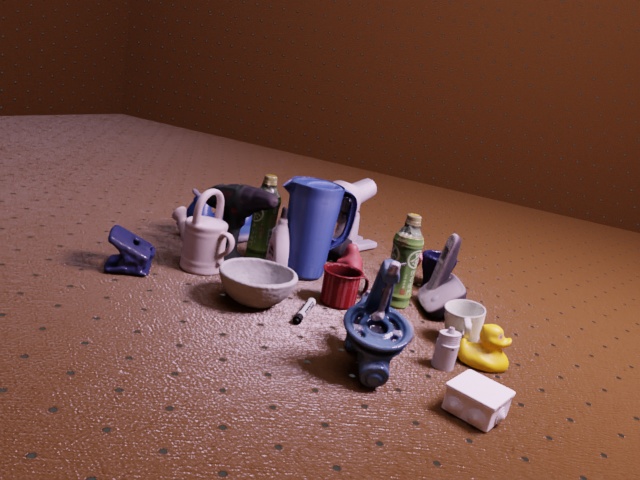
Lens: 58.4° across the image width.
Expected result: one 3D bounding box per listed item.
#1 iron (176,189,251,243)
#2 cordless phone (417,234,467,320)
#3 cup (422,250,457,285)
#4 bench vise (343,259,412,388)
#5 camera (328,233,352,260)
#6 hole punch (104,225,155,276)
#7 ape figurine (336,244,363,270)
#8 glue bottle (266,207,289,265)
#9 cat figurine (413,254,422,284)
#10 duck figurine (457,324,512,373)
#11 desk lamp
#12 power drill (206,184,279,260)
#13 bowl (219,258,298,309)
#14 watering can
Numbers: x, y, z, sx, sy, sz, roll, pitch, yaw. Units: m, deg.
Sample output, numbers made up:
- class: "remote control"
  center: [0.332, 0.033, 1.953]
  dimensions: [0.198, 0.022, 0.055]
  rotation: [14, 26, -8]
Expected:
- class: "iron"
  center: [-0.257, -0.073, 1.588]
  dimensions: [0.259, 0.141, 0.118]
  rotation: [-4, 22, -42]
- class: "cordless phone"
  center: [0.298, 0.084, 1.340]
  dimensions: [0.094, 0.185, 0.147]
  rotation: [8, 16, -8]
- class: "cup"
  center: [0.306, 0.086, 1.503]
  dimensions: [0.091, 0.095, 0.118]
  rotation: [12, 16, 4]
- class: "bench vise"
  center: [0.090, 0.121, 1.016]
  dimensions: [0.122, 0.220, 0.207]
  rotation: [4, 17, -23]
- class: "camera"
  center: [0.014, 0.006, 1.574]
  dimensions: [0.136, 0.101, 0.143]
  rotation: [15, 17, 15]
- class: "hole punch"
  center: [-0.414, 0.020, 1.258]
  dimensions: [0.101, 0.091, 0.108]
  rotation: [7, 17, -14]
- class: "ape figurine"
  center: [0.080, 0.053, 1.473]
  dimensions: [0.078, 0.092, 0.076]
  rotation: [6, 17, -17]
- class: "glue bottle"
  center: [-0.098, 0.003, 1.378]
  dimensions: [0.037, 0.173, 0.078]
  rotation: [2, 18, -28]
- class: "cat figurine"
  center: [0.235, 0.051, 1.535]
  dimensions: [0.067, 0.118, 0.128]
  rotation: [10, 16, -3]
- class: "duck figurine"
  center: [0.326, 0.205, 1.126]
  dimensions: [0.104, 0.086, 0.077]
  rotation: [13, 16, 7]
- class: "desk lamp"
  center: [0.091, -0.078, 1.706]
  dimensions: [0.117, 0.213, 0.204]
  rotation: [23, 20, 36]
- class: "power drill"
  center: [-0.198, -0.039, 1.390]
  dimensions: [0.228, 0.208, 0.076]
  rotation: [23, 20, 35]
- class: "bowl"
  center: [-0.134, 0.098, 1.207]
  dimensions: [0.167, 0.075, 0.167]
  rotation: [10, 16, -3]
- class: "watering can"
  center: [-0.271, -0.026, 1.326]
  dimensions: [0.172, 0.194, 0.101]
  rotation: [13, 16, 6]
